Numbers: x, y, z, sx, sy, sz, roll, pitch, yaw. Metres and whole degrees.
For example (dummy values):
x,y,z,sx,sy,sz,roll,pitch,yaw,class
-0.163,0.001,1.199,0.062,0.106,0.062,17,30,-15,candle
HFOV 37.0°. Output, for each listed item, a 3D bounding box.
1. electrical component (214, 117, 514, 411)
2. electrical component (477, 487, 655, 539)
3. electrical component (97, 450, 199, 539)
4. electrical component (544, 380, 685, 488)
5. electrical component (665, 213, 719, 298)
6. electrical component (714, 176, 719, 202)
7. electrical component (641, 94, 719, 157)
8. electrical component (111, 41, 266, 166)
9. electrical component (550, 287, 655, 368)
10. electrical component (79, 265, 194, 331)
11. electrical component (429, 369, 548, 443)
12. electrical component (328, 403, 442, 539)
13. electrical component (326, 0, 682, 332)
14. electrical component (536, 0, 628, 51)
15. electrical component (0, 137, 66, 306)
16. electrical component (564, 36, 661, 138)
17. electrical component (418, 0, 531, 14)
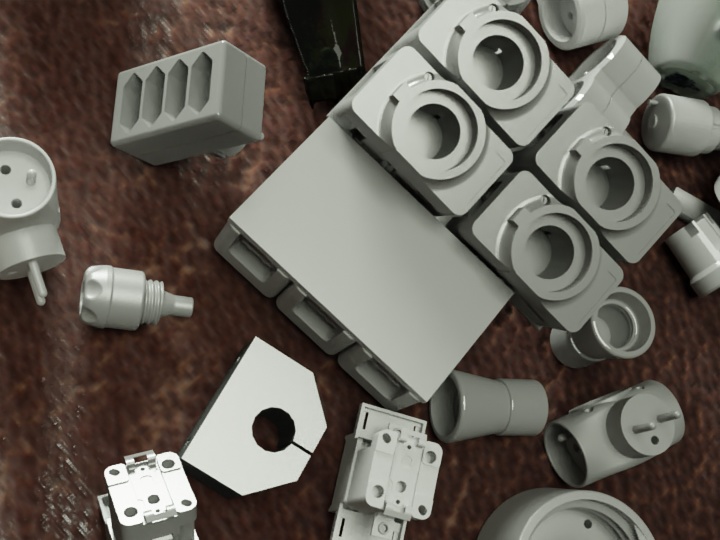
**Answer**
x,y,z,sx,sy,sz,roll,pitch,yaw,class
0.000,0.000,0.635,0.150,0.062,0.089,43,67,-3,electrical component
0.126,0.180,0.629,0.108,0.060,0.108,5,74,-17,electrical component
-0.107,0.132,0.554,0.042,0.063,0.081,-11,37,-22,electrical component
0.164,0.096,0.654,0.077,0.079,0.044,-19,81,-23,electrical component
0.235,-0.011,0.731,0.040,0.040,0.046,-29,80,-23,electrical component
0.293,-0.043,0.733,0.108,0.060,0.108,23,33,-16,electrical component
0.235,-0.099,0.754,0.078,0.040,0.040,6,74,-17,electrical component
-0.088,-0.089,0.629,0.076,0.083,0.047,25,63,-52,electrical component
0.148,0.039,0.672,0.044,0.065,0.044,5,73,-18,electrical component
-0.125,0.017,0.603,0.061,0.035,0.035,8,73,-20,electrical component
0.080,0.083,0.652,0.065,0.044,0.044,4,74,-23,electrical component
0.015,0.117,0.607,0.042,0.064,0.081,18,70,-15,electrical component
0.088,-0.064,0.629,0.186,0.060,0.105,44,81,-12,electrical component
0.153,-0.226,0.754,0.074,0.052,0.138,-18,81,-22,electrical component
-0.180,-0.020,0.571,0.043,0.077,0.079,-17,82,-23,electrical component
0.159,-0.086,0.717,0.074,0.052,0.138,45,66,-11,electrical component
0.080,-0.199,0.723,0.080,0.051,0.080,5,74,-17,electrical component
